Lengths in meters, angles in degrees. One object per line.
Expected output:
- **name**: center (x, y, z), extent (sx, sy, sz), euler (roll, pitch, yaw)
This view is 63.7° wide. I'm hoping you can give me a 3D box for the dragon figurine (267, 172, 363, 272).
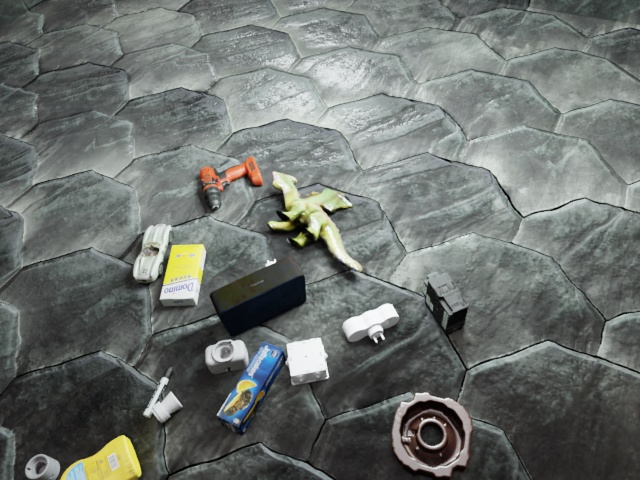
- **dragon figurine**: center (0.005, -0.075, 1.493), extent (0.413, 0.119, 0.247), euler (33, 52, 18)
